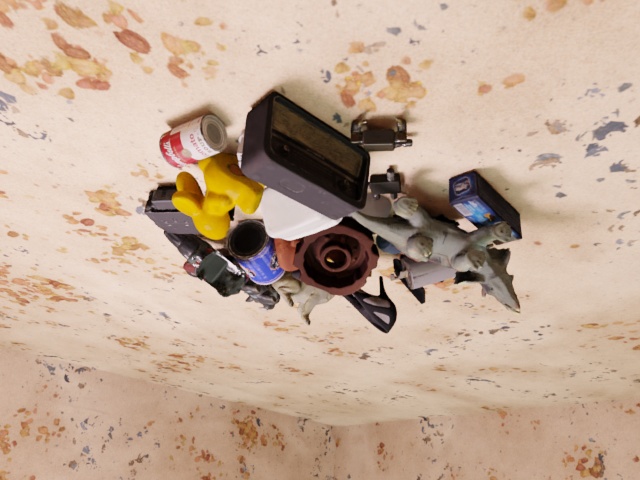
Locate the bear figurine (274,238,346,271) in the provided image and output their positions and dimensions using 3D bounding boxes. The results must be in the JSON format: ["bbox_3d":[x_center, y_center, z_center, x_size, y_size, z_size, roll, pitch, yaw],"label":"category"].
[{"bbox_3d":[-0.002,0.000,1.194,0.196,0.132,0.120,-13,152,2],"label":"bear figurine"}]

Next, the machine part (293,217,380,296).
[{"bbox_3d":[0.033,0.030,1.112,0.179,0.056,0.179,0,122,0],"label":"machine part"}]

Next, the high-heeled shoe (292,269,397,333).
[{"bbox_3d":[0.056,0.140,1.247,0.249,0.145,0.086,4,152,-4],"label":"high-heeled shoe"}]

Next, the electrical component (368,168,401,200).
[{"bbox_3d":[0.125,-0.108,1.046,0.063,0.021,0.094,-1,152,12],"label":"electrical component"}]

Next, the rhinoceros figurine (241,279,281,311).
[{"bbox_3d":[-0.173,0.145,1.516,0.112,0.073,0.190,-10,148,23],"label":"rhinoceros figurine"}]

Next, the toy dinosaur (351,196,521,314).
[{"bbox_3d":[0.229,0.007,1.067,0.405,0.131,0.192,23,164,3],"label":"toy dinosaur"}]

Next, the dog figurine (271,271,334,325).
[{"bbox_3d":[-0.012,0.096,1.372,0.172,0.190,0.121,48,177,-24],"label":"dog figurine"}]

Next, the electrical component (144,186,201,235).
[{"bbox_3d":[-0.309,-0.064,1.163,0.115,0.058,0.134,-3,152,11],"label":"electrical component"}]

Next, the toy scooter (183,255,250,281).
[{"bbox_3d":[-0.272,0.064,1.382,0.184,0.075,0.135,6,151,7],"label":"toy scooter"}]

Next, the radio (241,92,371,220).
[{"bbox_3d":[-0.020,-0.132,0.908,0.229,0.131,0.073,25,147,-32],"label":"radio"}]

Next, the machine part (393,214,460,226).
[{"bbox_3d":[0.222,-0.035,1.152,0.139,0.039,0.084,15,155,-21],"label":"machine part"}]

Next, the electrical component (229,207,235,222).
[{"bbox_3d":[-0.219,-0.055,1.151,0.048,0.075,0.119,18,152,-25],"label":"electrical component"}]

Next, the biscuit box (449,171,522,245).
[{"bbox_3d":[0.329,-0.060,1.061,0.059,0.063,0.202,-18,144,38],"label":"biscuit box"}]

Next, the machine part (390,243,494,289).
[{"bbox_3d":[0.275,0.053,1.213,0.243,0.079,0.079,-17,151,-3],"label":"machine part"}]

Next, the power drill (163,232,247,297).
[{"bbox_3d":[-0.258,0.052,1.229,0.232,0.086,0.207,42,167,-21],"label":"power drill"}]

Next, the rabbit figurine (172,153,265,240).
[{"bbox_3d":[-0.197,-0.072,1.016,0.162,0.122,0.173,15,128,-20],"label":"rabbit figurine"}]

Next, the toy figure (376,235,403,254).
[{"bbox_3d":[0.185,0.003,1.189,0.064,0.057,0.154,-3,175,41],"label":"toy figure"}]

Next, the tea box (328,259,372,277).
[{"bbox_3d":[0.040,0.041,1.291,0.170,0.068,0.098,1,153,10],"label":"tea box"}]

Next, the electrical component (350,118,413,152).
[{"bbox_3d":[0.103,-0.177,0.904,0.102,0.045,0.078,0,180,15],"label":"electrical component"}]

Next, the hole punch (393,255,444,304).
[{"bbox_3d":[0.242,0.077,1.310,0.092,0.116,0.142,-41,155,-5],"label":"hole punch"}]
